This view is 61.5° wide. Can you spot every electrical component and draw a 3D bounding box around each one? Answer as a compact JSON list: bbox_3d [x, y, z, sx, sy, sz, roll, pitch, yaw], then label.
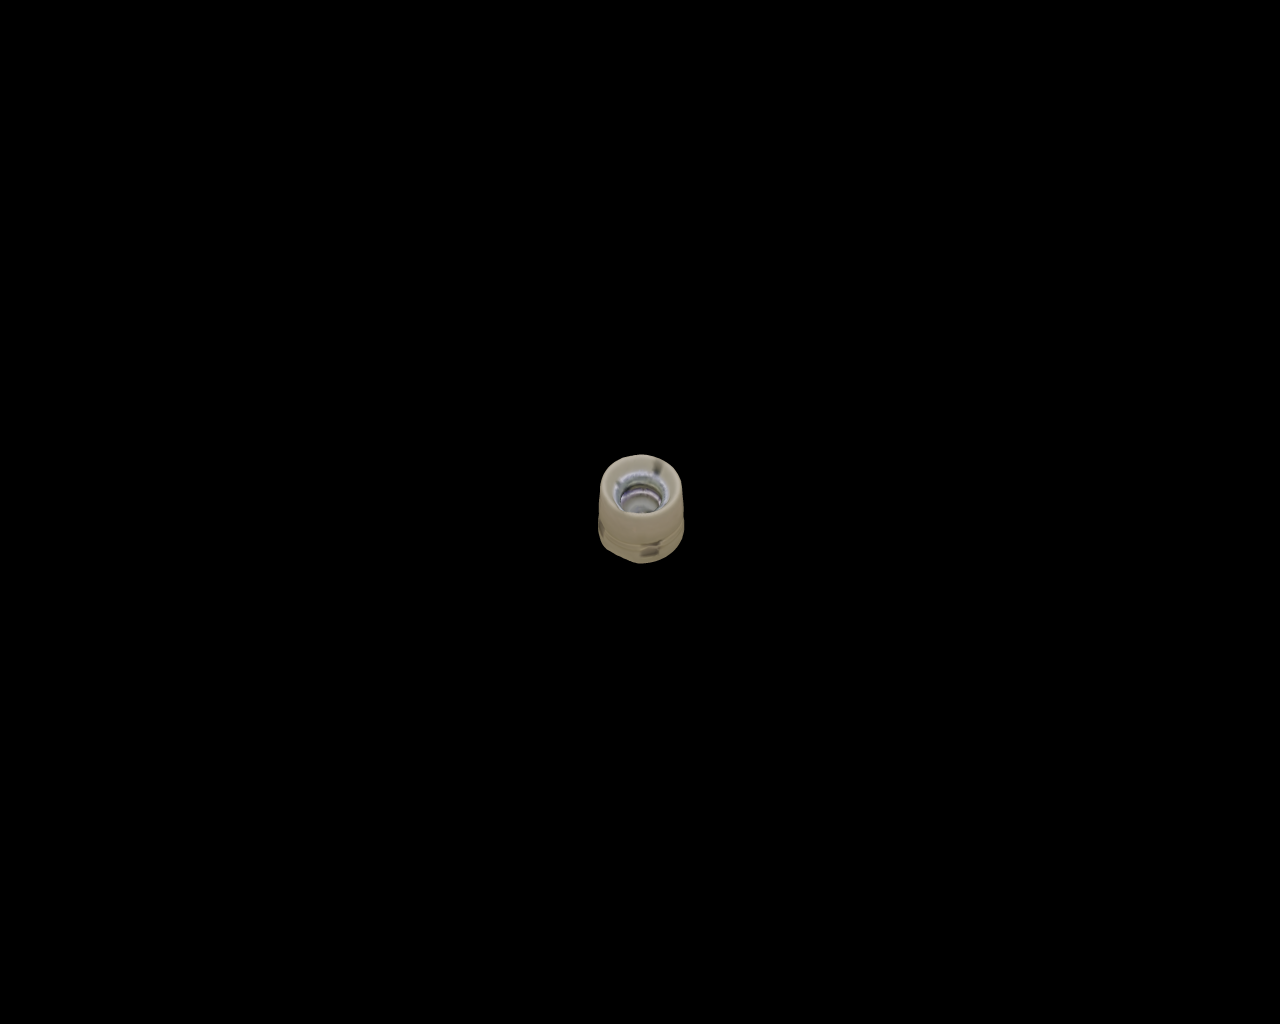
[{"bbox_3d":[0.001,-0.003,0.650,0.055,0.055,0.047,0,-36,0],"label":"electrical component"}]
